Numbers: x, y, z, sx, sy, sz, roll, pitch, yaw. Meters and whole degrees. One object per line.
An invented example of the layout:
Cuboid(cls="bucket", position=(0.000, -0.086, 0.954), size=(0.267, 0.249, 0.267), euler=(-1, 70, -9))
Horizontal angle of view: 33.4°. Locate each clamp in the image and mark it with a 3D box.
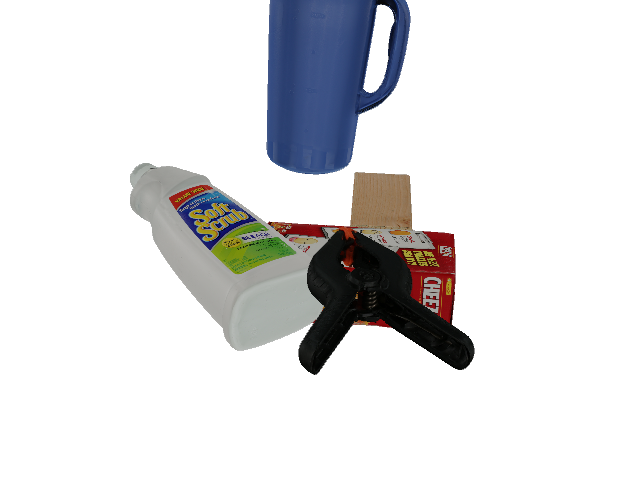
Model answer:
Cuboid(cls="clamp", position=(0.044, 0.044, 0.777), size=(0.120, 0.039, 0.171), euler=(9, 31, -6))

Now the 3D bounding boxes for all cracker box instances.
Cuboid(cls="cracker box", position=(0.034, 0.037, 1.134), size=(0.214, 0.072, 0.164), euler=(4, 15, 6))

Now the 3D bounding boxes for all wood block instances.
Cuboid(cls="wood block", position=(0.091, -0.024, 1.622), size=(0.091, 0.090, 0.206), euler=(4, 25, 2))

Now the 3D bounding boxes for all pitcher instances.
Cuboid(cls="pitcher", position=(0.006, -0.206, 1.288), size=(0.144, 0.243, 0.149), euler=(-9, 30, -27))

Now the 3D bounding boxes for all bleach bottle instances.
Cuboid(cls="bleach bottle", position=(-0.106, -0.002, 0.960), size=(0.102, 0.068, 0.251), euler=(-18, 39, -34))
